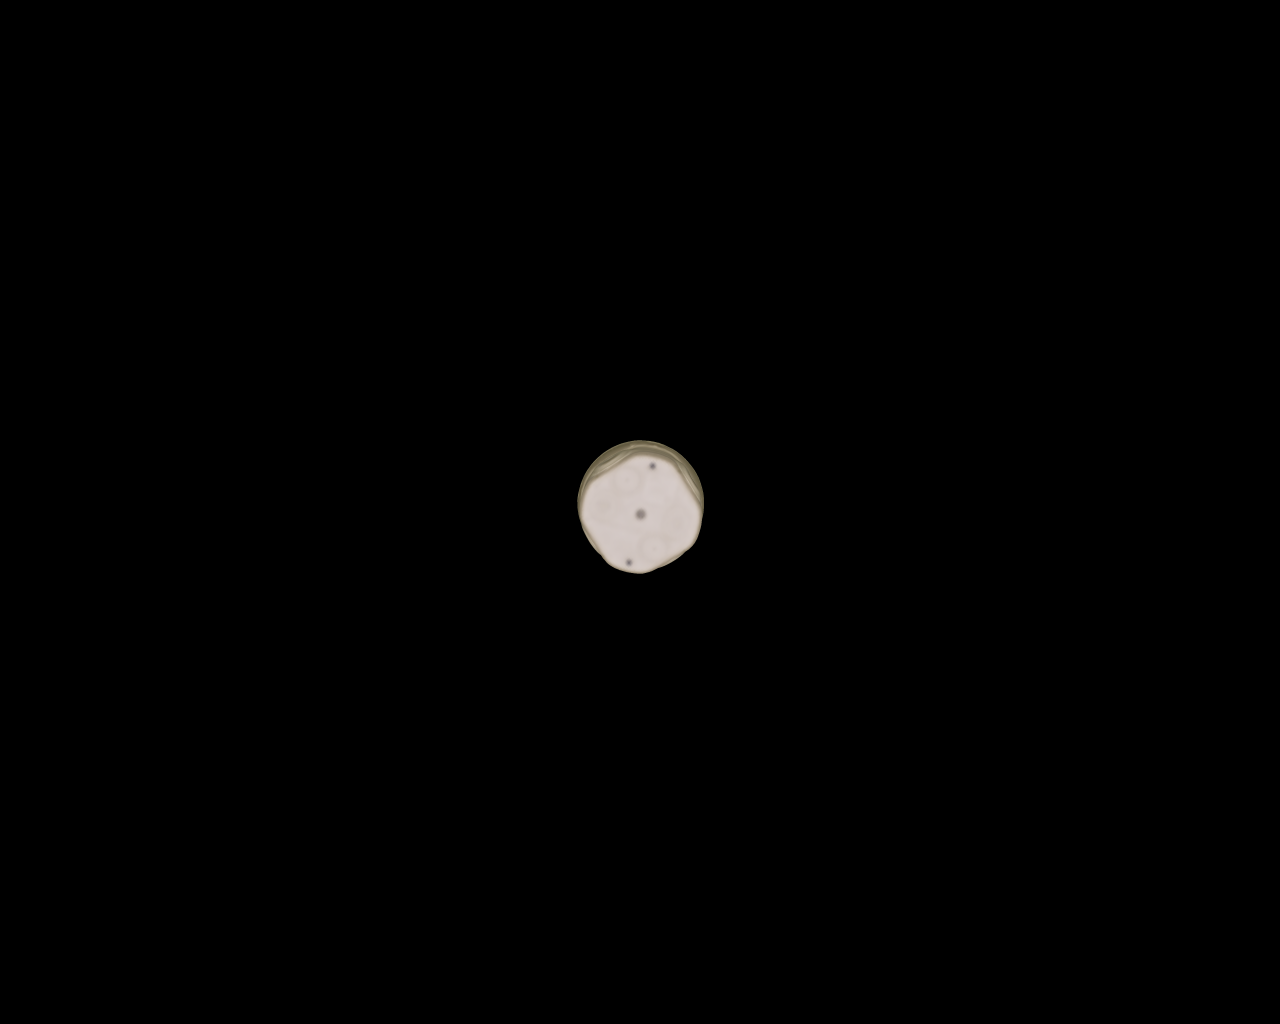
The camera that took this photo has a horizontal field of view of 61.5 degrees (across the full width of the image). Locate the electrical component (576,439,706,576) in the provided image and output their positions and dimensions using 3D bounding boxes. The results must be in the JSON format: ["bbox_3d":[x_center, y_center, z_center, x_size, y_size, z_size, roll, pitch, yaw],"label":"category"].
[{"bbox_3d":[0.001,-0.003,0.650,0.080,0.080,0.051,0,9,0],"label":"electrical component"}]
